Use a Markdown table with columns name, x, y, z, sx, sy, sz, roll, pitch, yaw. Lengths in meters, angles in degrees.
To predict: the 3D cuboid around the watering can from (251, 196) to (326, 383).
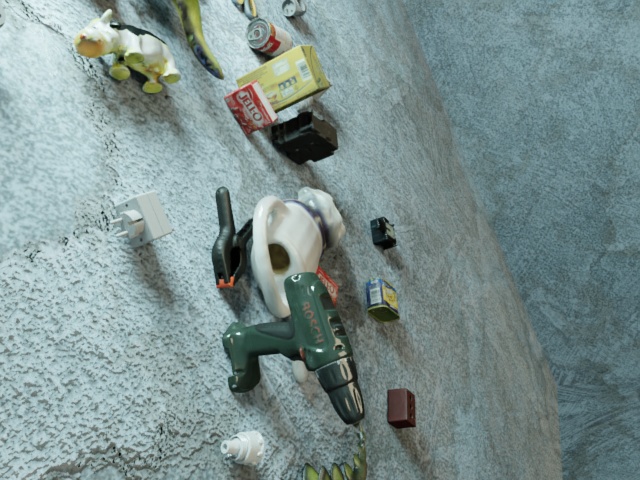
| name | x | y | z | sx | sy | sz | roll | pitch | yaw |
| --- | --- | --- | --- | --- | --- | --- | --- | --- | --- |
| watering can | -0.053 | 0.069 | 0.954 | 0.229 | 0.104 | 0.341 | -62 | -37 | -60 |

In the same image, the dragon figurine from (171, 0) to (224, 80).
| name | x | y | z | sx | sy | sz | roll | pitch | yaw |
| --- | --- | --- | --- | --- | --- | --- | --- | --- | --- |
| dragon figurine | -0.263 | -0.493 | 0.934 | 0.404 | 0.121 | 0.248 | 60 | -158 | -21 |

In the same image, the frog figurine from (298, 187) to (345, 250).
| name | x | y | z | sx | sy | sz | roll | pitch | yaw |
| --- | --- | --- | --- | --- | --- | --- | --- | --- | --- |
| frog figurine | 0.003 | -0.056 | 1.105 | 0.137 | 0.120 | 0.162 | 48 | -137 | -3 |
